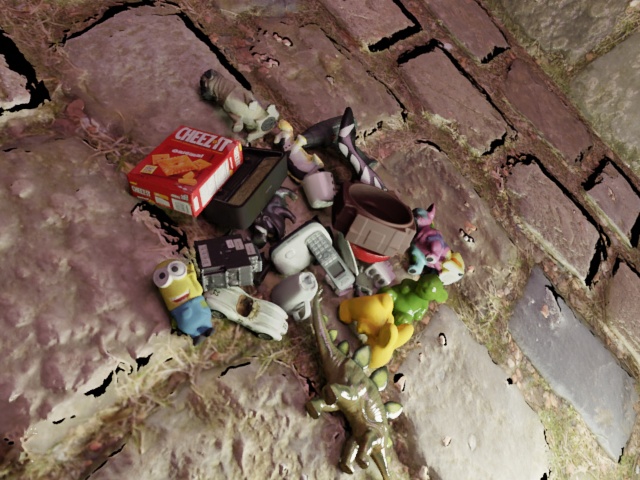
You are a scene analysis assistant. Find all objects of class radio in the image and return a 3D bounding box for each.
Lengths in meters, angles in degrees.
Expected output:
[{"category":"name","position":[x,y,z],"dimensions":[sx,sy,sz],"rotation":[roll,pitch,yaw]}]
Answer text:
[{"category":"radio","position":[-0.180,-0.130,1.268],"dimensions":[0.131,0.073,0.229],"rotation":[14,45,19]}]

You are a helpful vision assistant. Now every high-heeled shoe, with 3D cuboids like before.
[{"category":"high-heeled shoe","position":[0.120,-0.237,1.458],"dimensions":[0.145,0.086,0.248],"rotation":[5,89,7]}]

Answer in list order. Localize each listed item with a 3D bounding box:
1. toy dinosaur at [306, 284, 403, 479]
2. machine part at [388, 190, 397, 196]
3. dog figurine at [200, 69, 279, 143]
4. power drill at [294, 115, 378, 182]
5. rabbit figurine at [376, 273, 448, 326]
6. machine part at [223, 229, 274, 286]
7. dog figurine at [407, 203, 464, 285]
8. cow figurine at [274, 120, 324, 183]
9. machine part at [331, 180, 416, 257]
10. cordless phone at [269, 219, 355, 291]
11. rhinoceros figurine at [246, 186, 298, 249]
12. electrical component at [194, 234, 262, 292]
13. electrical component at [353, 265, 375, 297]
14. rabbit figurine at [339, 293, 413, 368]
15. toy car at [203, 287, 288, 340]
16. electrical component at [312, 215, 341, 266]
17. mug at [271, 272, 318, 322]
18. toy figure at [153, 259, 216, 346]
[{"category":"toy dinosaur","position":[0.065,0.328,1.178],"dimensions":[0.198,0.105,0.471],"rotation":[-21,85,-48]},{"category":"machine part","position":[0.161,-0.087,1.526],"dimensions":[0.179,0.056,0.179],"rotation":[17,55,-27]},{"category":"dog figurine","position":[-0.213,-0.367,1.425],"dimensions":[0.191,0.121,0.172],"rotation":[49,11,24]},{"category":"power drill","position":[0.054,-0.255,1.548],"dimensions":[0.207,0.086,0.232],"rotation":[46,54,7]},{"category":"rabbit figurine","position":[0.258,0.144,1.372],"dimensions":[0.159,0.170,0.121],"rotation":[-10,70,-38]},{"category":"machine part","position":[-0.174,0.039,1.231],"dimensions":[0.139,0.039,0.084],"rotation":[43,53,-7]},{"category":"dog figurine","position":[0.325,0.003,1.552],"dimensions":[0.191,0.108,0.219],"rotation":[23,49,-20]},{"category":"cow figurine","position":[-0.075,-0.238,1.444],"dimensions":[0.167,0.098,0.068],"rotation":[51,7,4]},{"category":"machine part","position":[0.134,-0.059,1.350],"dimensions":[0.201,0.087,0.201],"rotation":[21,28,-10]},{"category":"cordless phone","position":[-0.018,0.059,1.265],"dimensions":[0.146,0.089,0.184],"rotation":[-36,88,-4]},{"category":"rhinoceros figurine","position":[-0.119,-0.059,1.305],"dimensions":[0.112,0.073,0.190],"rotation":[27,50,-20]},{"category":"electrical component","position":[-0.193,0.046,1.137],"dimensions":[0.134,0.058,0.115],"rotation":[-7,42,-15]},{"category":"electrical component","position":[0.113,0.111,1.393],"dimensions":[0.063,0.021,0.094],"rotation":[23,51,-22]},{"category":"rabbit figurine","position":[0.141,0.216,1.280],"dimensions":[0.122,0.162,0.173],"rotation":[9,76,-44]},{"category":"toy car","position":[-0.158,0.152,1.159],"dimensions":[0.201,0.056,0.073],"rotation":[28,50,-17]},{"category":"electrical component","position":[-0.003,-0.004,1.350],"dimensions":[0.048,0.075,0.119],"rotation":[-14,76,-40]},{"category":"mug","position":[-0.051,0.125,1.215],"dimensions":[0.081,0.107,0.109],"rotation":[0,61,-33]},{"category":"toy figure","position":[-0.276,0.123,1.081],"dimensions":[0.082,0.089,0.180],"rotation":[-29,89,-37]}]
